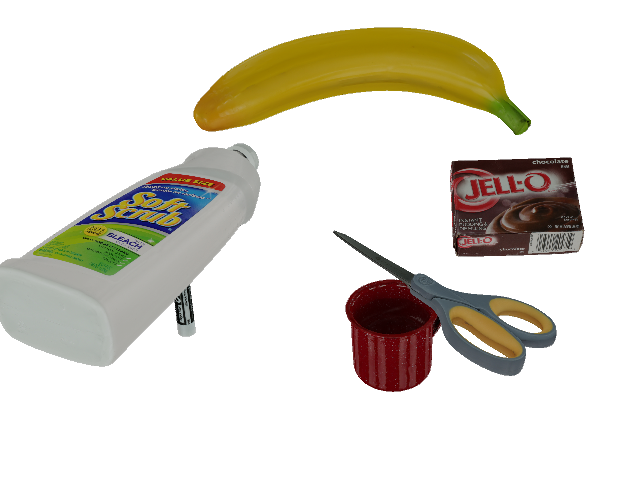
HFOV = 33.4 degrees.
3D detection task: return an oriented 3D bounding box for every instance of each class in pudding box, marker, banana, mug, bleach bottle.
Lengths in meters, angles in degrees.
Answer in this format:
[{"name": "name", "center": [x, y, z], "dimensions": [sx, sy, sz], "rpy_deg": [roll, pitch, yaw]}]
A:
[{"name": "pudding box", "center": [0.175, -0.031, 0.966], "dimensions": [0.113, 0.090, 0.039], "rpy_deg": [0, -39, 3]}, {"name": "marker", "center": [-0.144, 0.045, 1.102], "dimensions": [0.020, 0.121, 0.020], "rpy_deg": [-2, 30, 1]}, {"name": "banana", "center": [0.024, -0.095, 0.623], "dimensions": [0.197, 0.069, 0.037], "rpy_deg": [-2, -41, -9]}, {"name": "mug", "center": [0.082, 0.095, 1.097], "dimensions": [0.117, 0.081, 0.093], "rpy_deg": [-28, 42, -31]}, {"name": "bleach bottle", "center": [-0.125, -0.008, 0.802], "dimensions": [0.103, 0.068, 0.250], "rpy_deg": [16, 37, 20]}]

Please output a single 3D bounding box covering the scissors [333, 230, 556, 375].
[{"name": "scissors", "center": [0.098, 0.037, 0.811], "dimensions": [0.096, 0.016, 0.202], "rpy_deg": [-6, 33, -30]}]
